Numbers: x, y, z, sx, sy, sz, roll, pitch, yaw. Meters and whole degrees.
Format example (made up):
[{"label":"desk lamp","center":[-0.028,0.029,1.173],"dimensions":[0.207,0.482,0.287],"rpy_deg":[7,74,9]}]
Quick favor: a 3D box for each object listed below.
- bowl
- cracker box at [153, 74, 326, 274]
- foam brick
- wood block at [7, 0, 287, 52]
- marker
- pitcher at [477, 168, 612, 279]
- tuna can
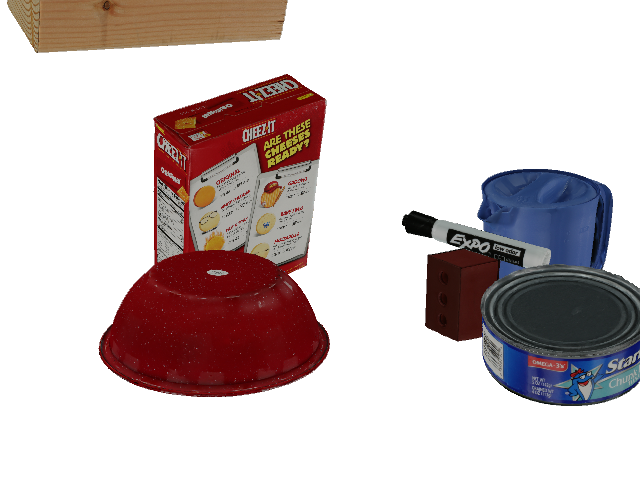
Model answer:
[{"label":"bowl","center":[-0.073,0.047,0.740],"dimensions":[0.162,0.055,0.162],"rpy_deg":[2,20,-1]},{"label":"cracker box","center":[-0.085,-0.043,1.072],"dimensions":[0.163,0.214,0.072],"rpy_deg":[-24,47,-33]},{"label":"foam brick","center":[0.138,0.052,1.044],"dimensions":[0.051,0.078,0.053],"rpy_deg":[-11,19,-33]},{"label":"wood block","center":[-0.134,-0.213,0.851],"dimensions":[0.205,0.091,0.090],"rpy_deg":[-9,40,-28]},{"label":"marker","center":[0.118,-0.001,0.825],"dimensions":[0.121,0.020,0.020],"rpy_deg":[18,9,28]},{"label":"pitcher","center":[0.266,0.042,1.270],"dimensions":[0.149,0.243,0.144],"rpy_deg":[4,24,14]},{"label":"tuna can","center":[0.126,0.048,0.549],"dimensions":[0.086,0.034,0.086],"rpy_deg":[-4,28,2]}]
